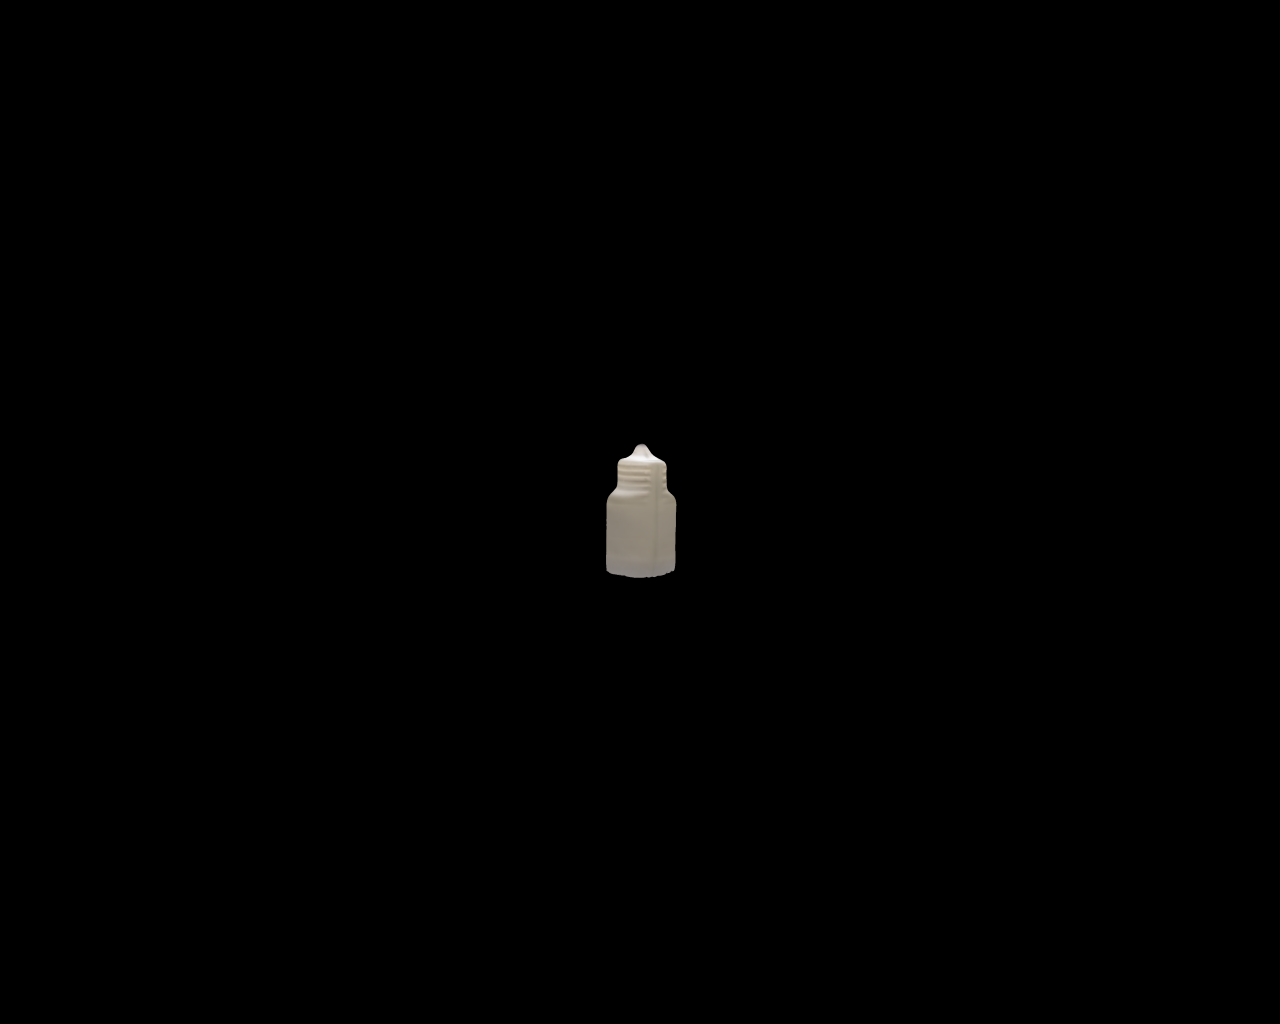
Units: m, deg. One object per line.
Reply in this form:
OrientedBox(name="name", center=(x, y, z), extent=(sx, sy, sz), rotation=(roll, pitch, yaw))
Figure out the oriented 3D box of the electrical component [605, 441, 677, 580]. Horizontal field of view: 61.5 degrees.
OrientedBox(name="electrical component", center=(0.001, -0.003, 0.650), extent=(0.043, 0.080, 0.043), rotation=(0, 7, 0))
